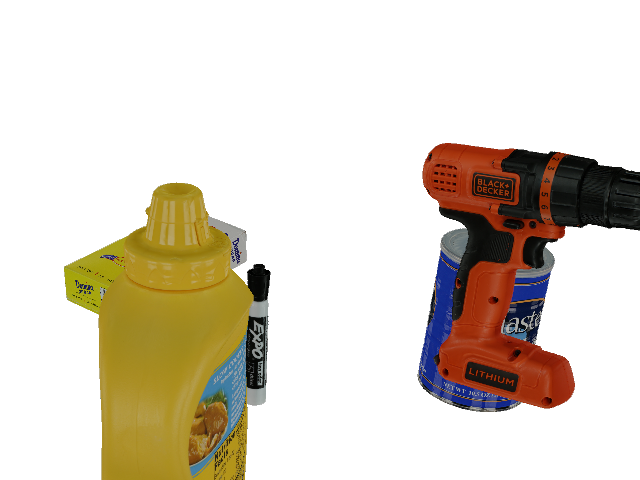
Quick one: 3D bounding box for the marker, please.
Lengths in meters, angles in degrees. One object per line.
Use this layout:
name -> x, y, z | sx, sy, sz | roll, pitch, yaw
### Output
marker -> -0.052, 0.077, 0.874 | 0.020, 0.121, 0.020 | 3, 19, -1

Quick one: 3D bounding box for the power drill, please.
power drill -> 0.159, 0.025, 0.795 | 0.185, 0.188, 0.057 | 13, 18, 34

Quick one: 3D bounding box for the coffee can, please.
coffee can -> 0.151, 0.071, 0.984 | 0.103, 0.140, 0.103 | 7, 21, -3

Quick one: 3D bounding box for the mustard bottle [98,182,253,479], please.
mustard bottle -> -0.058, 0.069, 0.435 | 0.058, 0.192, 0.096 | 8, 23, 11

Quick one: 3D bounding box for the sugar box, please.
sugar box -> -0.166, 0.023, 1.100 | 0.093, 0.048, 0.175 | 20, 35, 31
